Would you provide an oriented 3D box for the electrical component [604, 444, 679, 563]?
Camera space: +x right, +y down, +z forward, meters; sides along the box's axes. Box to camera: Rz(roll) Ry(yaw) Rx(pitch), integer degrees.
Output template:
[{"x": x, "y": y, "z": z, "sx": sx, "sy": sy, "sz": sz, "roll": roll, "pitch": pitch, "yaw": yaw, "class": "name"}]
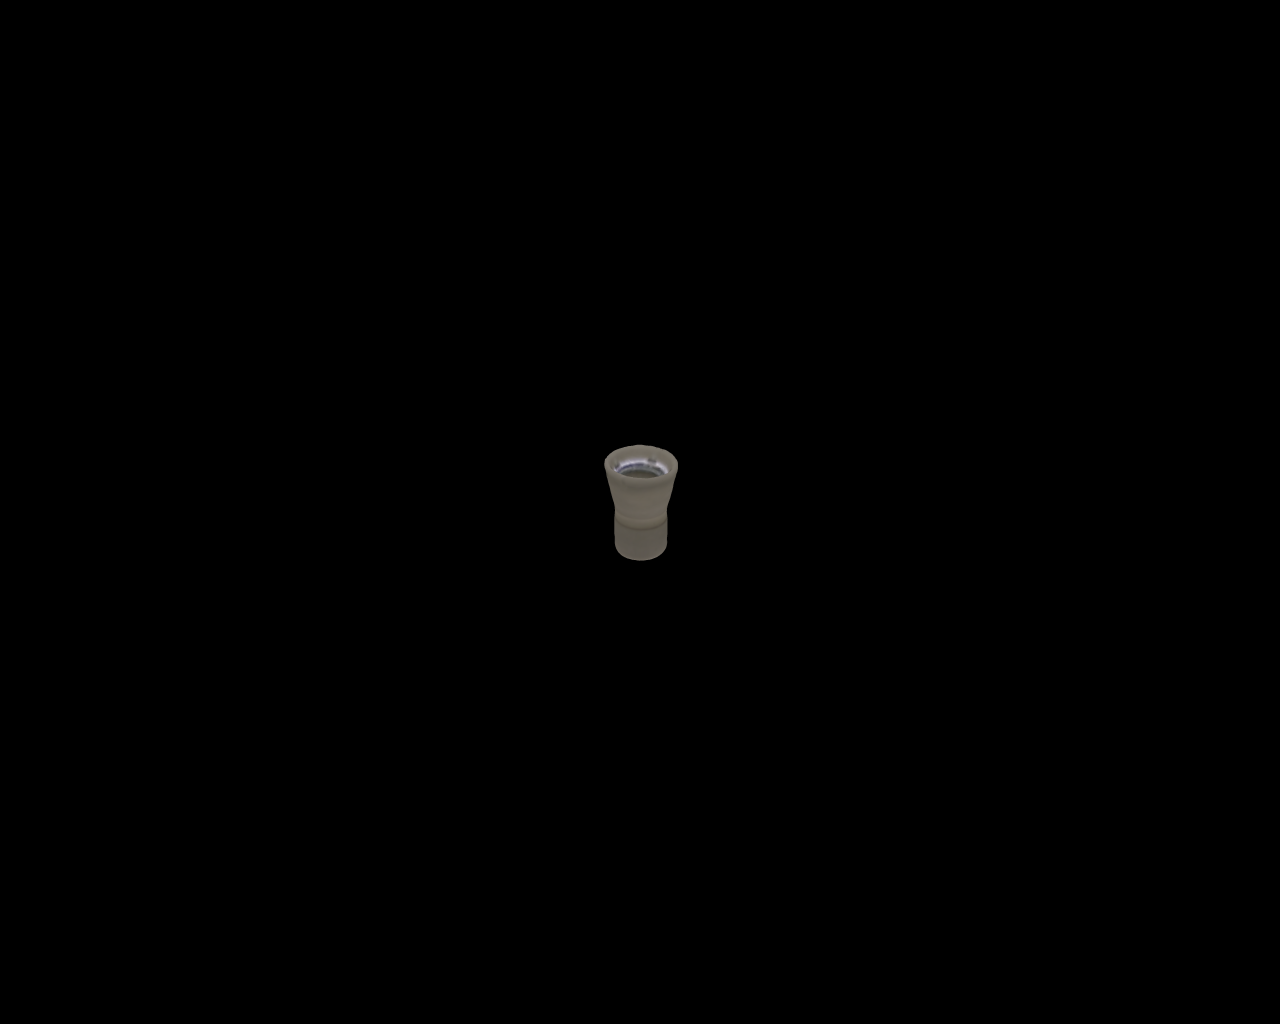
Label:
[{"x": 0.001, "y": -0.003, "z": 0.650, "sx": 0.044, "sy": 0.065, "sz": 0.044, "roll": 0, "pitch": 31, "yaw": 0, "class": "electrical component"}]
